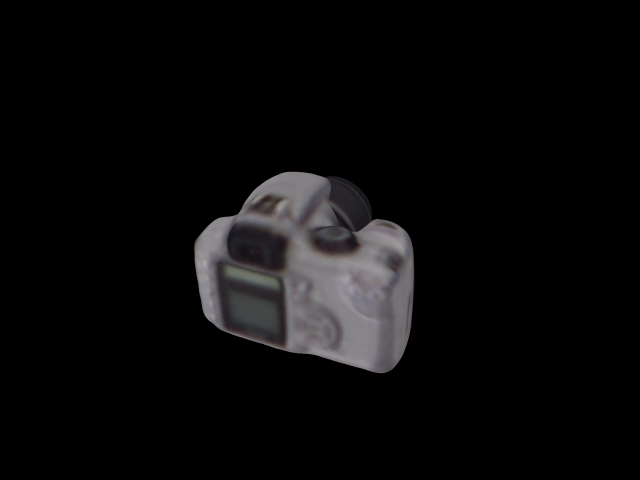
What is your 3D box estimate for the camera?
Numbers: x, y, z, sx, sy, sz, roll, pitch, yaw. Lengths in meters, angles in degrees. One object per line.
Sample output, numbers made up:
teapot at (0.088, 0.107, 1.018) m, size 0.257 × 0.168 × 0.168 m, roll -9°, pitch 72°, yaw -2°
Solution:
camera at (0.004, 0.001, 0.400) m, size 0.142 × 0.101 × 0.137 m, roll 12°, pitch 33°, yaw 20°
